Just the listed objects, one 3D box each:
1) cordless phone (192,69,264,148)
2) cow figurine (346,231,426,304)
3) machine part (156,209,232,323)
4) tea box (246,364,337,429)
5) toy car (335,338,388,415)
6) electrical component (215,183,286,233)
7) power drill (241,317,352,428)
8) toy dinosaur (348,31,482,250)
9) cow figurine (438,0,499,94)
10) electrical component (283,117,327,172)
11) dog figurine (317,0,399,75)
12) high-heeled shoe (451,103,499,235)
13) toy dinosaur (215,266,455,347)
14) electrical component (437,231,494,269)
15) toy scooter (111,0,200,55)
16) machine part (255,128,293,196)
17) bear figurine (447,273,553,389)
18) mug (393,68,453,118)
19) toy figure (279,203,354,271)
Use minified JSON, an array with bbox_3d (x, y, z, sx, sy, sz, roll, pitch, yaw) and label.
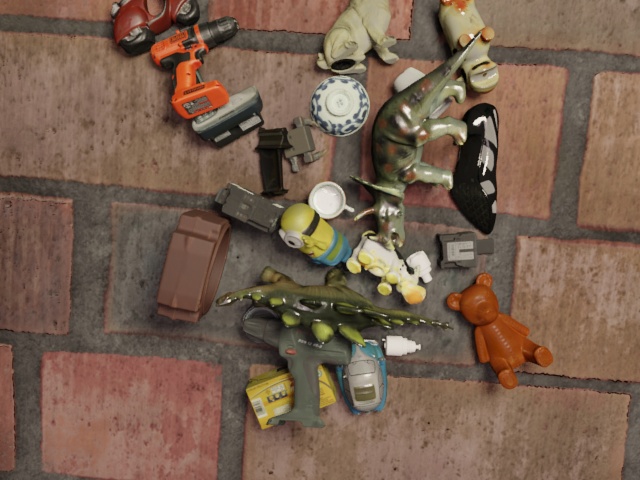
[{"bbox_3d":[-0.203,-0.293,1.075,0.147,0.088,0.184,-28,76,5],"label":"cordless phone"},{"bbox_3d":[0.143,0.056,1.078,0.167,0.098,0.068,35,135,-7],"label":"cow figurine"},{"bbox_3d":[-0.238,0.047,1.042,0.087,0.201,0.201,14,96,-2],"label":"machine part"},{"bbox_3d":[-0.059,0.315,1.131,0.170,0.068,0.098,-20,95,2],"label":"tea box"},{"bbox_3d":[0.086,0.291,1.108,0.109,0.103,0.161,-7,94,3],"label":"toy car"},{"bbox_3d":[-0.138,-0.065,1.071,0.134,0.115,0.058,26,92,3],"label":"electrical component"},{"bbox_3d":[-0.056,0.261,1.060,0.232,0.086,0.207,3,66,8],"label":"power drill"},{"bbox_3d":[0.158,-0.185,0.989,0.192,0.131,0.404,2,122,-5],"label":"toy dinosaur"},{"bbox_3d":[0.285,-0.370,1.034,0.085,0.127,0.195,-20,81,3],"label":"cow figurine"},{"bbox_3d":[-0.035,-0.198,1.092,0.078,0.045,0.102,-20,93,32],"label":"electrical component"},{"bbox_3d":[0.064,-0.436,1.045,0.172,0.121,0.190,-11,82,-1],"label":"dog figurine"},{"bbox_3d":[0.334,-0.146,1.088,0.145,0.086,0.248,-39,120,-30],"label":"high-heeled shoe"},{"bbox_3d":[0.034,0.135,1.044,0.471,0.199,0.105,4,106,-23],"label":"toy dinosaur"},{"bbox_3d":[0.301,0.020,1.100,0.119,0.048,0.074,0,96,3],"label":"electrical component"},{"bbox_3d":[-0.339,-0.459,1.057,0.184,0.075,0.135,-28,95,1],"label":"toy scooter"},{"bbox_3d":[-0.093,-0.157,1.088,0.084,0.039,0.138,7,104,31],"label":"machine part"},{"bbox_3d":[0.353,0.174,1.076,0.120,0.132,0.195,-31,100,1],"label":"bear figurine"},{"bbox_3d":[0.187,-0.276,1.062,0.109,0.081,0.107,-39,83,10],"label":"mug"},{"bbox_3d":[-0.005,-0.003,1.068,0.180,0.082,0.089,29,58,-34],"label":"toy figure"}]
